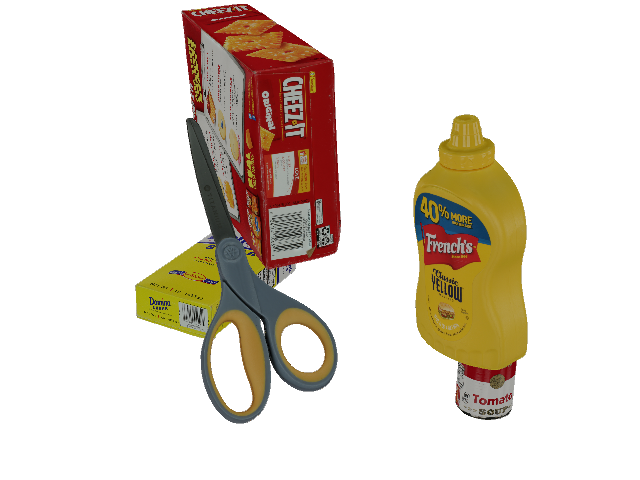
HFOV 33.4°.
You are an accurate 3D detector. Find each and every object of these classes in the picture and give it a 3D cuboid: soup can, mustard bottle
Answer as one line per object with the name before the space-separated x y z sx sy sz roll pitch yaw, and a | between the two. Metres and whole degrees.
soup can | 0.193 0.147 1.238 0.068 0.102 0.068 1 22 -1
mustard bottle | 0.113 -0.002 0.811 0.058 0.192 0.096 -21 29 -32

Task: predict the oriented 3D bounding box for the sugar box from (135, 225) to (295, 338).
sugar box | -0.106 0.038 1.124 0.093 0.048 0.176 14 31 23

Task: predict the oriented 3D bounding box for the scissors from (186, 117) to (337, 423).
scissors | -0.039 0.016 0.691 0.096 0.202 0.016 1 -16 -12

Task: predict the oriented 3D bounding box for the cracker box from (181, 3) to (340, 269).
cracker box | -0.052 -0.096 0.897 0.072 0.164 0.214 -11 27 -17
